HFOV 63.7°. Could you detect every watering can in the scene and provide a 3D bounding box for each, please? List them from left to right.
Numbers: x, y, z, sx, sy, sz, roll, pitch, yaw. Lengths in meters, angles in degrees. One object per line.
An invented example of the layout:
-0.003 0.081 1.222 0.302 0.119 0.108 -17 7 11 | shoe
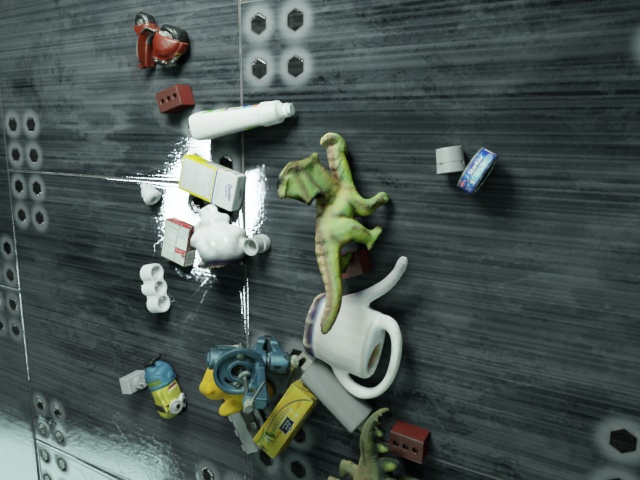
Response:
0.077 0.174 1.109 0.225 0.105 0.343 16 108 27 | watering can

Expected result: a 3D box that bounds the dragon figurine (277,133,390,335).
0.003 -0.051 1.008 0.240 0.420 0.121 39 142 -25 | dragon figurine

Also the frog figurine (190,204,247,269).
-0.247 -0.012 1.262 0.137 0.122 0.160 -7 87 -2 | frog figurine
